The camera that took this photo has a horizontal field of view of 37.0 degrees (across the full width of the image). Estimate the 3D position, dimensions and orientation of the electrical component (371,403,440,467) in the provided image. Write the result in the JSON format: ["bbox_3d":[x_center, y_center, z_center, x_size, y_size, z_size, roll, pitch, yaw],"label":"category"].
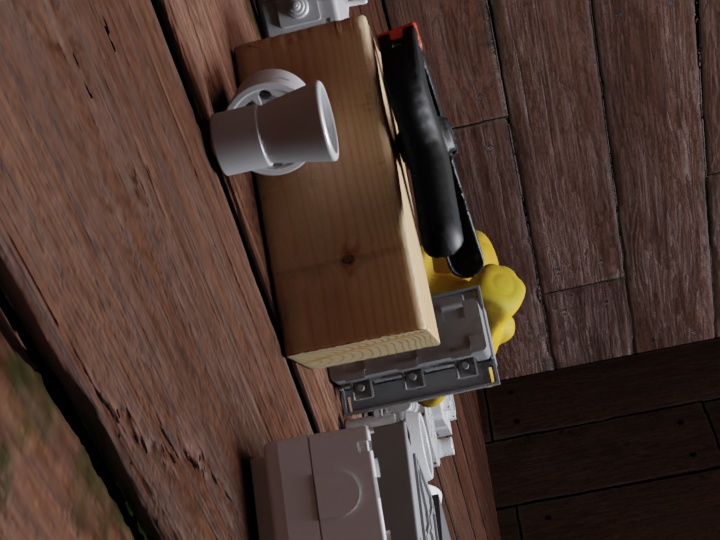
[{"bbox_3d":[0.041,0.148,0.987,0.080,0.051,0.080,-12,90,-83],"label":"electrical component"}]

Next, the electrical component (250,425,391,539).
[{"bbox_3d":[-0.017,0.122,0.540,0.096,0.061,0.061,83,-2,-68],"label":"electrical component"}]

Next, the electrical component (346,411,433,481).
[{"bbox_3d":[0.024,0.141,0.831,0.078,0.057,0.058,66,14,-61],"label":"electrical component"}]

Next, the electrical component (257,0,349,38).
[{"bbox_3d":[-0.046,-0.212,0.858,0.096,0.062,0.061,-32,110,-83],"label":"electrical component"}]

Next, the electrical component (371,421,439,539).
[{"bbox_3d":[0.022,0.180,0.747,0.108,0.056,0.108,71,10,-45],"label":"electrical component"}]

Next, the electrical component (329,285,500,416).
[{"bbox_3d":[0.038,0.059,0.820,0.063,0.121,0.078,51,28,-70],"label":"electrical component"}]

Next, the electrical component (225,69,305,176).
[{"bbox_3d":[-0.052,-0.089,0.634,0.047,0.055,0.055,-95,171,-67],"label":"electrical component"}]

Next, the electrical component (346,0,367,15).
[{"bbox_3d":[-0.031,-0.239,0.951,0.138,0.074,0.052,69,18,-53],"label":"electrical component"}]

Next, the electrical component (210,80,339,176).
[{"bbox_3d":[-0.048,-0.074,0.581,0.044,0.065,0.044,-12,90,-83],"label":"electrical component"}]

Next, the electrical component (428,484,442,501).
[{"bbox_3d":[0.056,0.231,0.988,0.045,0.045,0.055,71,11,-46],"label":"electrical component"}]

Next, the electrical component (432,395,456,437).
[{"bbox_3d":[0.062,0.091,1.214,0.105,0.060,0.186,60,19,-69],"label":"electrical component"}]

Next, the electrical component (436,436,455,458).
[{"bbox_3d":[0.060,0.176,1.045,0.048,0.062,0.048,-12,90,-83],"label":"electrical component"}]
